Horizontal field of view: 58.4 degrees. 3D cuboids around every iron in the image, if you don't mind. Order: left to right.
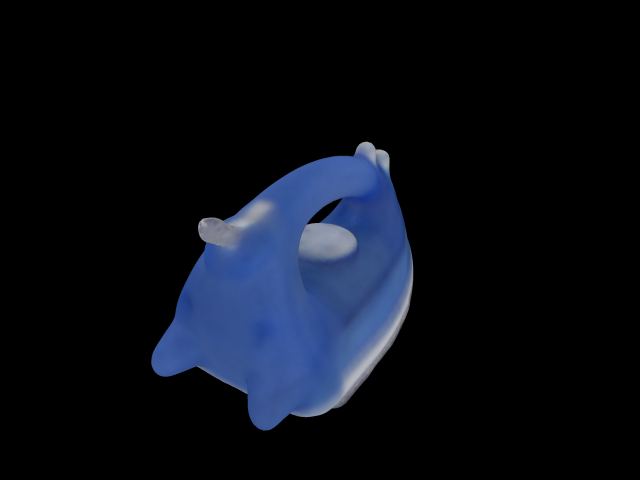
[{"bbox_3d":[0.004,0.001,0.400,0.118,0.141,0.259,18,36,27],"label":"iron"}]
